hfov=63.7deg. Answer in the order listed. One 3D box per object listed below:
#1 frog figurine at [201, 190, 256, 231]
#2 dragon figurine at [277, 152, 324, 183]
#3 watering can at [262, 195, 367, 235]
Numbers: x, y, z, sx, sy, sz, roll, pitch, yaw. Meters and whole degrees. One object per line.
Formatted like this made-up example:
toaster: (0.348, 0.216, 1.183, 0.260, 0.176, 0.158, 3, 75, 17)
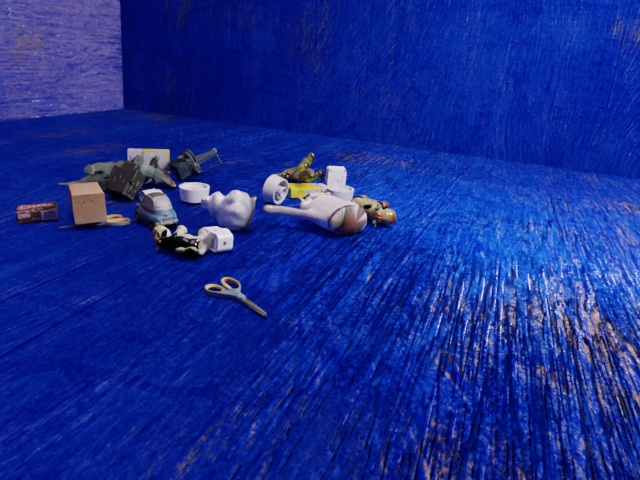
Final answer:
frog figurine: (-0.291, -0.101, 1.614, 0.159, 0.126, 0.135, 17, -48, -25)
dragon figurine: (-0.116, -0.268, 2.172, 0.242, 0.121, 0.414, -21, 10, 9)
watering can: (0.005, -0.085, 1.694, 0.349, 0.102, 0.227, -9, 24, -35)
